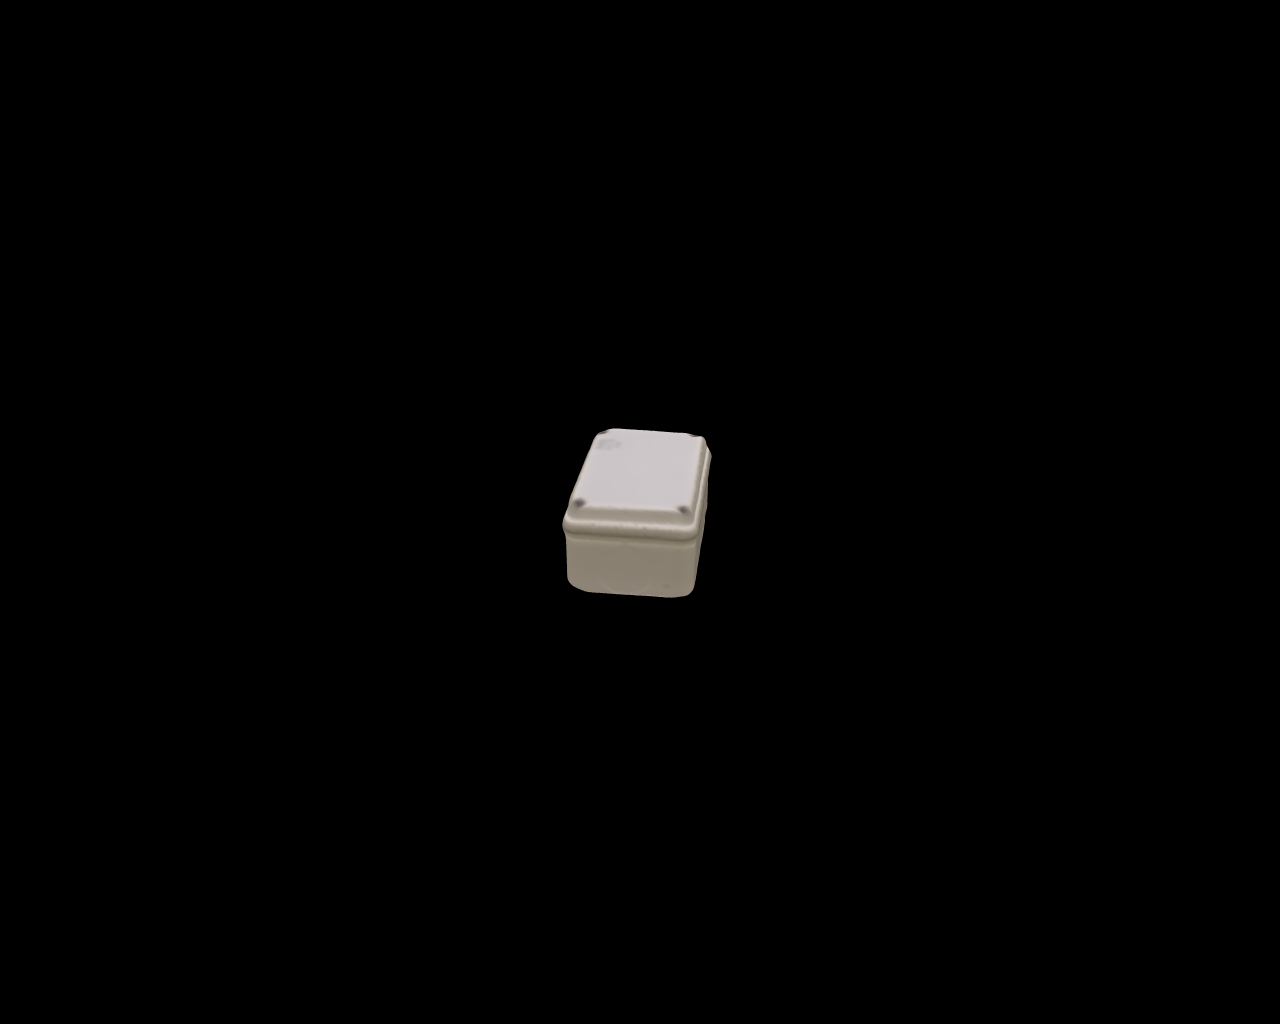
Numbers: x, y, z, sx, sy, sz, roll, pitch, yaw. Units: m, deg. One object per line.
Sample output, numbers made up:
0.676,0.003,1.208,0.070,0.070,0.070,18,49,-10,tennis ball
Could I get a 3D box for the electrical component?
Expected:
0.001,-0.003,0.650,0.078,0.057,0.113,4,30,7,electrical component
